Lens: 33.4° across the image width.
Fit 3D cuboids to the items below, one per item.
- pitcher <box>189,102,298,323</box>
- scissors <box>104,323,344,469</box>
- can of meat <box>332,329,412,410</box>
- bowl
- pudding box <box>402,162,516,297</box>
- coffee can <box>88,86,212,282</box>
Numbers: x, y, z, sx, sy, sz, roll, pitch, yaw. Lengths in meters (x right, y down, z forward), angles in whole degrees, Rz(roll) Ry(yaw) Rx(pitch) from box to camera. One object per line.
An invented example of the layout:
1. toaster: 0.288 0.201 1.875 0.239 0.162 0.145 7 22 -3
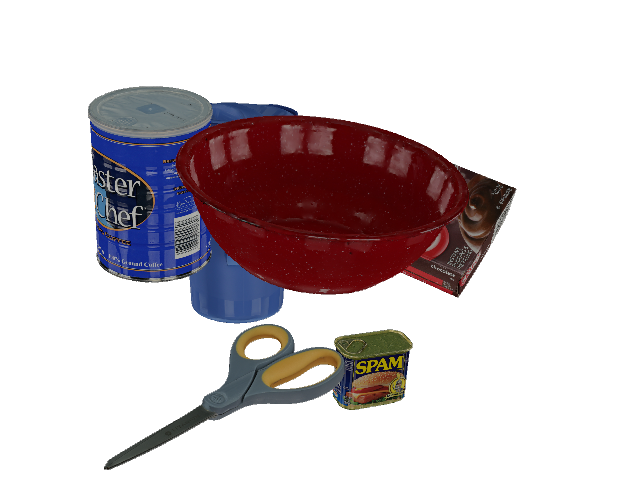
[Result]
1. pitcher: -0.094 -0.031 1.208 0.145 0.243 0.148 16 22 38
2. scissors: -0.077 0.107 0.778 0.201 0.016 0.096 -14 35 -27
3. can of meat: 0.067 0.172 1.419 0.102 0.084 0.057 -6 25 -21
4. bowl: -0.002 -0.016 0.596 0.162 0.055 0.162 6 27 -3
5. pudding box: 0.102 -0.015 0.906 0.090 0.039 0.113 24 51 18
6. coffee can: -0.144 -0.050 0.919 0.103 0.140 0.103 2 28 -1
